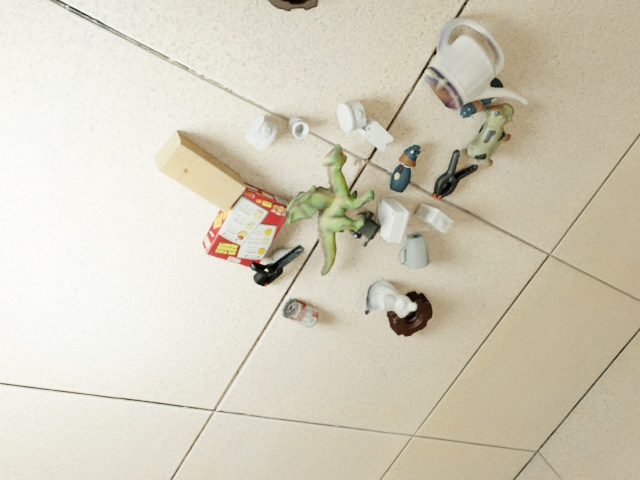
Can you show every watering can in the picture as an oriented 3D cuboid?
[{"bbox_3d":[0.436,-0.452,1.451,0.344,0.224,0.105,45,3,-19],"label":"watering can"}]

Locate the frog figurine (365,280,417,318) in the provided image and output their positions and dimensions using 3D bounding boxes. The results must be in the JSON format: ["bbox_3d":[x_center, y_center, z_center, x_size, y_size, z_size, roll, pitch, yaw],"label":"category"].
[{"bbox_3d":[0.240,0.198,1.717,0.159,0.123,0.137,0,0,28],"label":"frog figurine"}]

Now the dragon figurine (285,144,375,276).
[{"bbox_3d":[0.004,-0.074,1.465,0.242,0.405,0.124,11,21,-33],"label":"dragon figurine"}]
